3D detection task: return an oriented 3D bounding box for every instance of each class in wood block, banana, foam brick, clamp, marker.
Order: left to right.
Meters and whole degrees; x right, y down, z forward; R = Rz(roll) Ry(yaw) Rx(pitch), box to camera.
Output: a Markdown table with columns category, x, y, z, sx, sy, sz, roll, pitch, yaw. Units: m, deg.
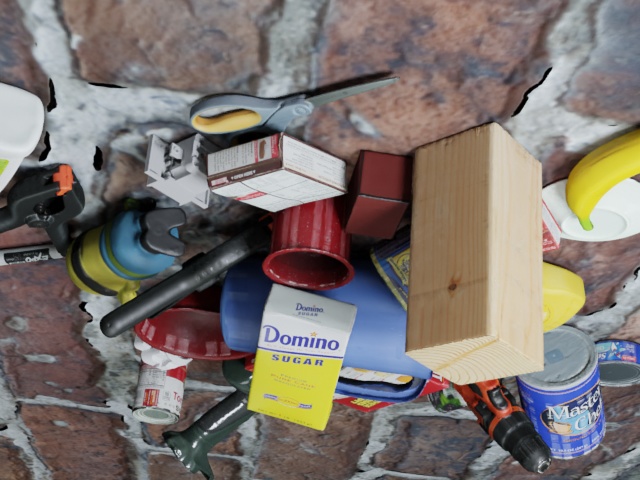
| category | x | y | z | sx | sy | sz | roll | pitch | yaw |
| --- | --- | --- | --- | --- | --- | --- | --- | --- | --- |
| clamp | -0.309 | -0.030 | 1.129 | 0.120 | 0.039 | 0.172 | -3 | 155 | -27 |
| marker | -0.327 | 0.015 | 1.248 | 0.121 | 0.020 | 0.020 | -6 | 150 | 21 |
| clamp | -0.131 | 0.037 | 1.149 | 0.210 | 0.036 | 0.164 | -32 | 180 | 1 |
| foam brick | 0.056 | -0.042 | 1.031 | 0.051 | 0.053 | 0.078 | 8 | 153 | -6 |
| wood block | 0.139 | 0.013 | 0.955 | 0.091 | 0.206 | 0.090 | -17 | 145 | 37 |
| banana | 0.284 | -0.069 | 0.955 | 0.069 | 0.037 | 0.198 | 19 | 148 | -26 |

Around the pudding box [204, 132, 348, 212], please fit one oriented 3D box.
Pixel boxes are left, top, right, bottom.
| category | x | y | z | sx | sy | sz | roll | pitch | yaw |
| --- | --- | --- | --- | --- | --- | --- | --- | --- | --- |
| pudding box | -0.040 | -0.062 | 1.002 | 0.090 | 0.039 | 0.113 | -14 | 164 | 30 |

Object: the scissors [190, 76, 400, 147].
| category | x | y | z | sx | sy | sz | roll | pitch | yaw |
| --- | --- | --- | --- | --- | --- | --- | --- | --- | --- |
| scissors | -0.018 | -0.110 | 0.956 | 0.202 | 0.016 | 0.096 | -3 | 153 | 17 |

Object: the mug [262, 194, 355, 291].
| category | x | y | z | sx | sy | sz | roll | pitch | yaw |
| --- | --- | --- | --- | --- | --- | --- | --- | --- | --- |
| mug | -0.007 | 0.001 | 1.094 | 0.093 | 0.081 | 0.117 | 1 | 152 | 8 |

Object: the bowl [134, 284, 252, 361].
| category | x | y | z | sx | sy | sz | roll | pitch | yaw |
| --- | --- | --- | --- | --- | --- | --- | --- | --- | --- |
| bowl | -0.147 | 0.096 | 1.330 | 0.162 | 0.055 | 0.162 | 4 | 152 | 2 |

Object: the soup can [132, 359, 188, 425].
| category | x | y | z | sx | sy | sz | roll | pitch | yaw |
| --- | --- | --- | --- | --- | --- | --- | --- | --- | --- |
| soup can | -0.222 | 0.199 | 1.489 | 0.068 | 0.102 | 0.068 | 4 | 152 | 2 |

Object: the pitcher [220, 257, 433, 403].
| category | x | y | z | sx | sy | sz | roll | pitch | yaw |
| --- | --- | --- | --- | --- | --- | --- | --- | --- | --- |
| pitcher | 0.016 | 0.090 | 1.202 | 0.243 | 0.149 | 0.145 | 4 | 158 | 10 |

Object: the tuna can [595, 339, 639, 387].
| category | x | y | z | sx | sy | sz | roll | pitch | yaw |
| --- | --- | --- | --- | --- | --- | --- | --- | --- | --- |
| tuna can | 0.379 | 0.159 | 1.376 | 0.086 | 0.033 | 0.086 | 5 | 153 | 2 |

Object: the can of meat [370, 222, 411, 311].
| category | x | y | z | sx | sy | sz | roll | pitch | yaw |
| --- | --- | --- | --- | --- | --- | --- | --- | --- | --- |
| can of meat | 0.110 | 0.028 | 1.075 | 0.084 | 0.057 | 0.102 | -32 | 107 | 11 |

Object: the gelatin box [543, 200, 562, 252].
| category | x | y | z | sx | sy | sz | roll | pitch | yaw |
| --- | --- | --- | --- | --- | --- | --- | --- | --- | --- |
| gelatin box | 0.184 | -0.015 | 1.061 | 0.089 | 0.030 | 0.073 | -13 | 129 | 33 |

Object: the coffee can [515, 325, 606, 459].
| category | x | y | z | sx | sy | sz | roll | pitch | yaw |
| --- | --- | --- | --- | --- | --- | --- | --- | --- | --- |
| coffee can | 0.299 | 0.190 | 1.332 | 0.103 | 0.102 | 0.140 | -4 | 131 | 17 |

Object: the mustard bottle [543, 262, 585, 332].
| category | x | y | z | sx | sy | sz | roll | pitch | yaw |
| --- | --- | --- | --- | --- | --- | --- | --- | --- | --- |
| mustard bottle | 0.192 | 0.043 | 1.161 | 0.191 | 0.058 | 0.096 | 24 | 141 | -31 |

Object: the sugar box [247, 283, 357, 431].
| category | x | y | z | sx | sy | sz | roll | pitch | yaw |
| --- | --- | --- | --- | --- | --- | --- | --- | --- | --- |
| sugar box | -0.022 | 0.128 | 1.137 | 0.093 | 0.048 | 0.176 | 15 | 138 | 4 |

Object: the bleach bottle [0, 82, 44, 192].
| category | x | y | z | sx | sy | sz | roll | pitch | yaw |
| --- | --- | --- | --- | --- | --- | --- | --- | --- | --- |
| bleach bottle | -0.345 | -0.071 | 1.044 | 0.102 | 0.068 | 0.251 | 16 | 153 | -20 |

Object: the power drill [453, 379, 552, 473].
| category | x | y | z | sx | sy | sz | roll | pitch | yaw |
| --- | --- | --- | --- | --- | --- | --- | --- | --- | --- |
| power drill | 0.206 | 0.174 | 1.281 | 0.057 | 0.185 | 0.187 | -29 | 131 | -11 |

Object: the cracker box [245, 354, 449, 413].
| category | x | y | z | sx | sy | sz | roll | pitch | yaw |
| --- | --- | --- | --- | --- | --- | --- | --- | --- | --- |
| cracker box | 0.036 | 0.150 | 1.384 | 0.213 | 0.072 | 0.164 | 24 | 148 | -32 |
